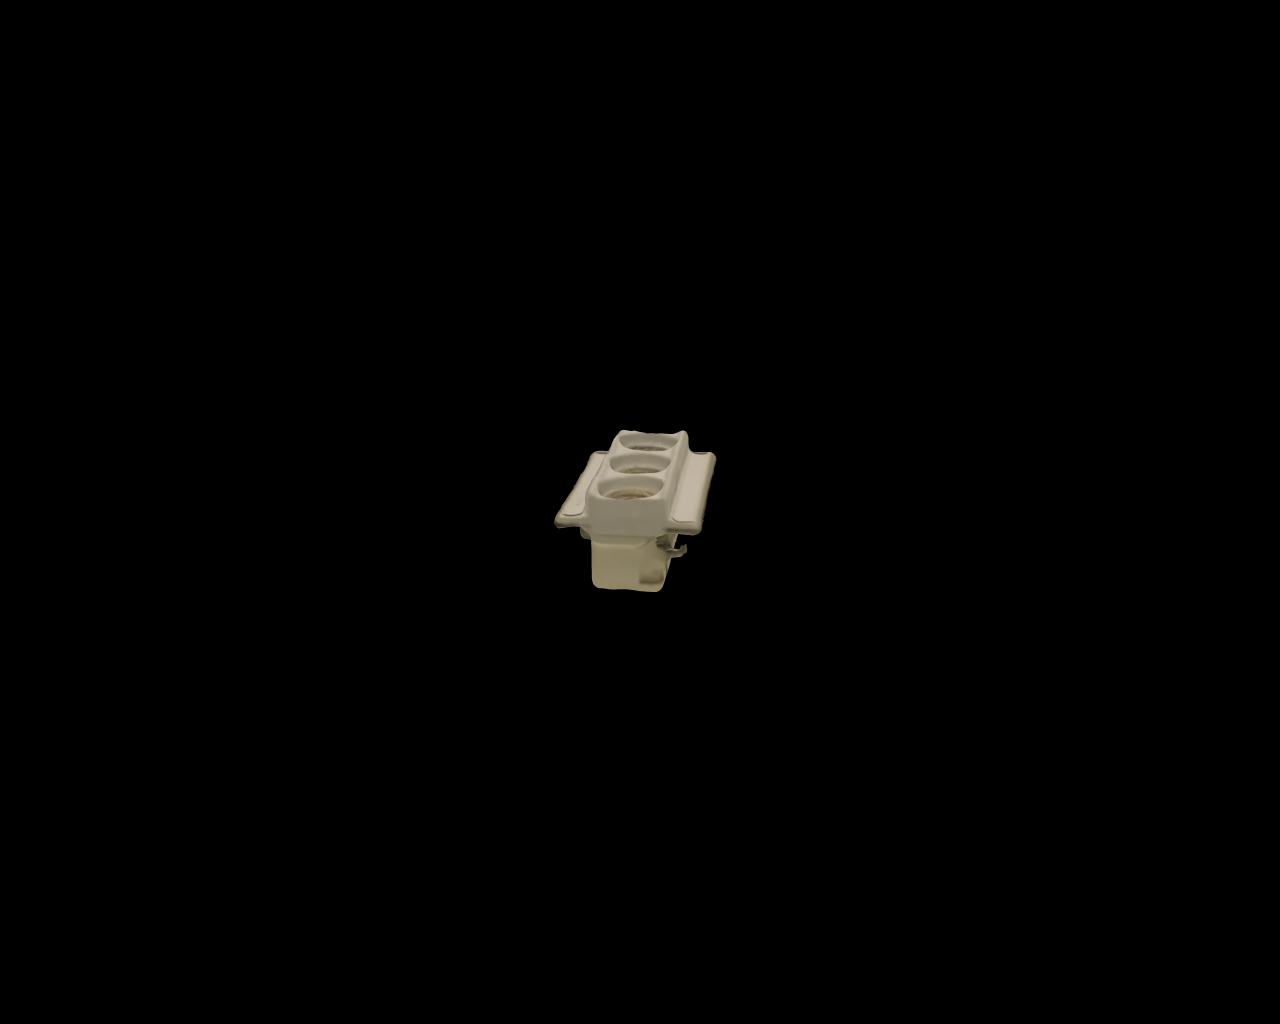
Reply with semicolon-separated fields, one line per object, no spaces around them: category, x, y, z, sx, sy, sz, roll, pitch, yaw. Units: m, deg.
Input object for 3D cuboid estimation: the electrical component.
electrical component;0.001;-0.003;0.650;0.079;0.063;0.121;3;22;7
